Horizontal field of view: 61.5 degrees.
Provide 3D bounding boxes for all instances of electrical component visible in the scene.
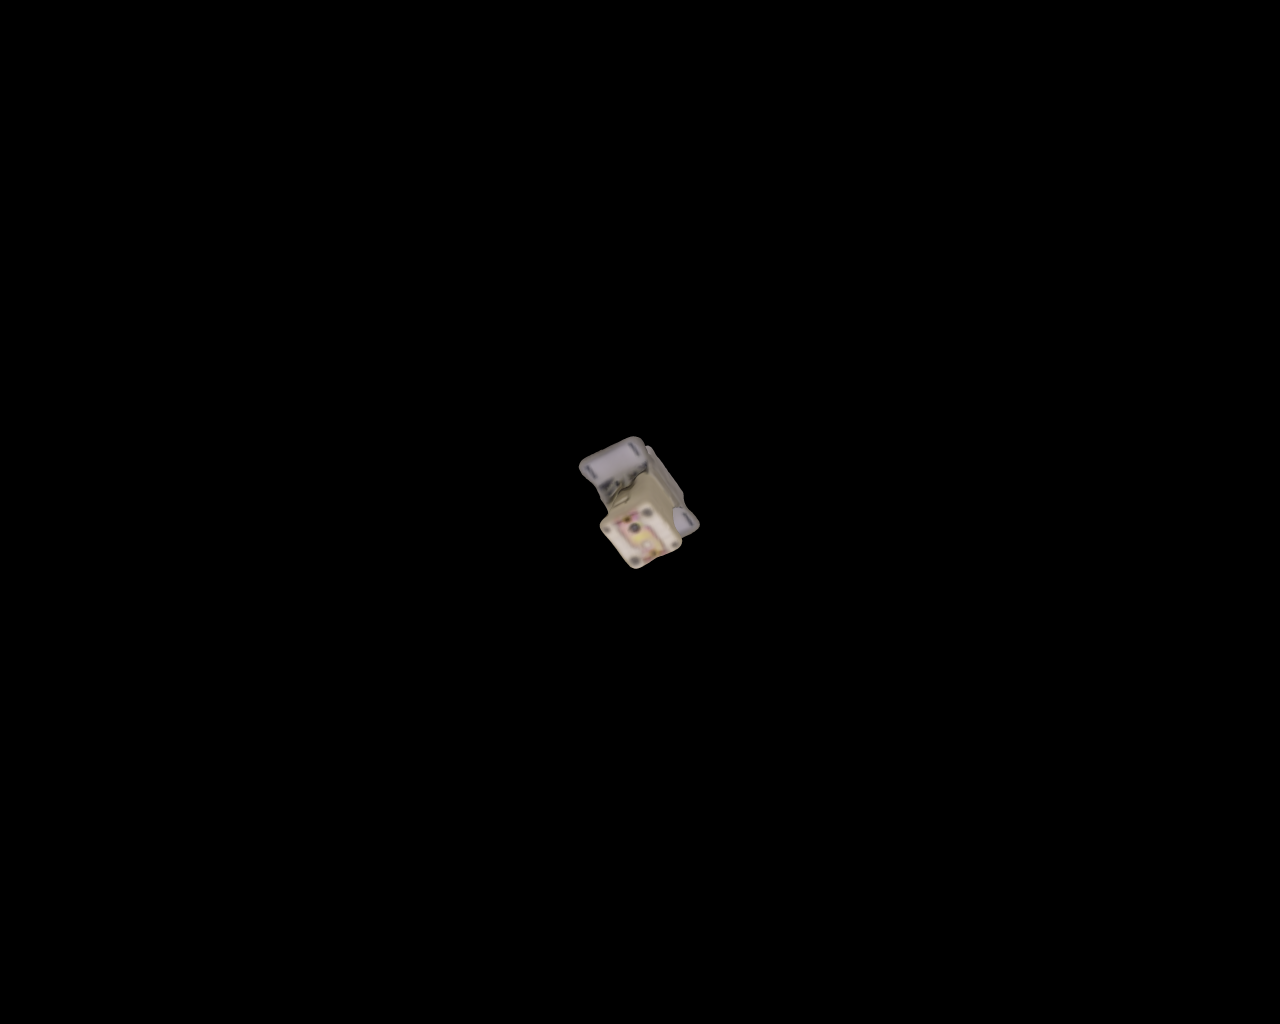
[{"bbox_3d":[0.001,-0.003,0.650,0.042,0.081,0.064,-27,32,18],"label":"electrical component"}]
